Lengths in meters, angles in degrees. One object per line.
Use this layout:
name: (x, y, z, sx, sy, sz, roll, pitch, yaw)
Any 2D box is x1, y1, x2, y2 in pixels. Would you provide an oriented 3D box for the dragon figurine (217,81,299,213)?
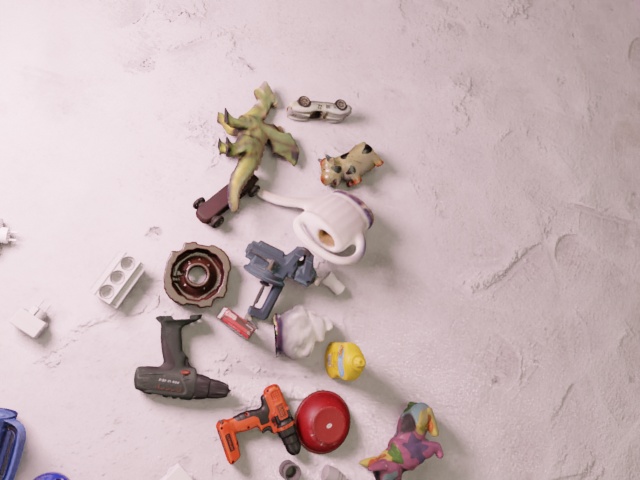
dragon figurine: (-0.162, -0.263, 1.441, 0.243, 0.120, 0.416, 1, 71, -29)

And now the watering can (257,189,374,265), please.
watering can: (0.004, -0.073, 1.450, 0.351, 0.101, 0.228, 42, 52, 16)

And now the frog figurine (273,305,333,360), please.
frog figurine: (-0.040, 0.242, 1.363, 0.159, 0.120, 0.140, -5, 61, -9)
